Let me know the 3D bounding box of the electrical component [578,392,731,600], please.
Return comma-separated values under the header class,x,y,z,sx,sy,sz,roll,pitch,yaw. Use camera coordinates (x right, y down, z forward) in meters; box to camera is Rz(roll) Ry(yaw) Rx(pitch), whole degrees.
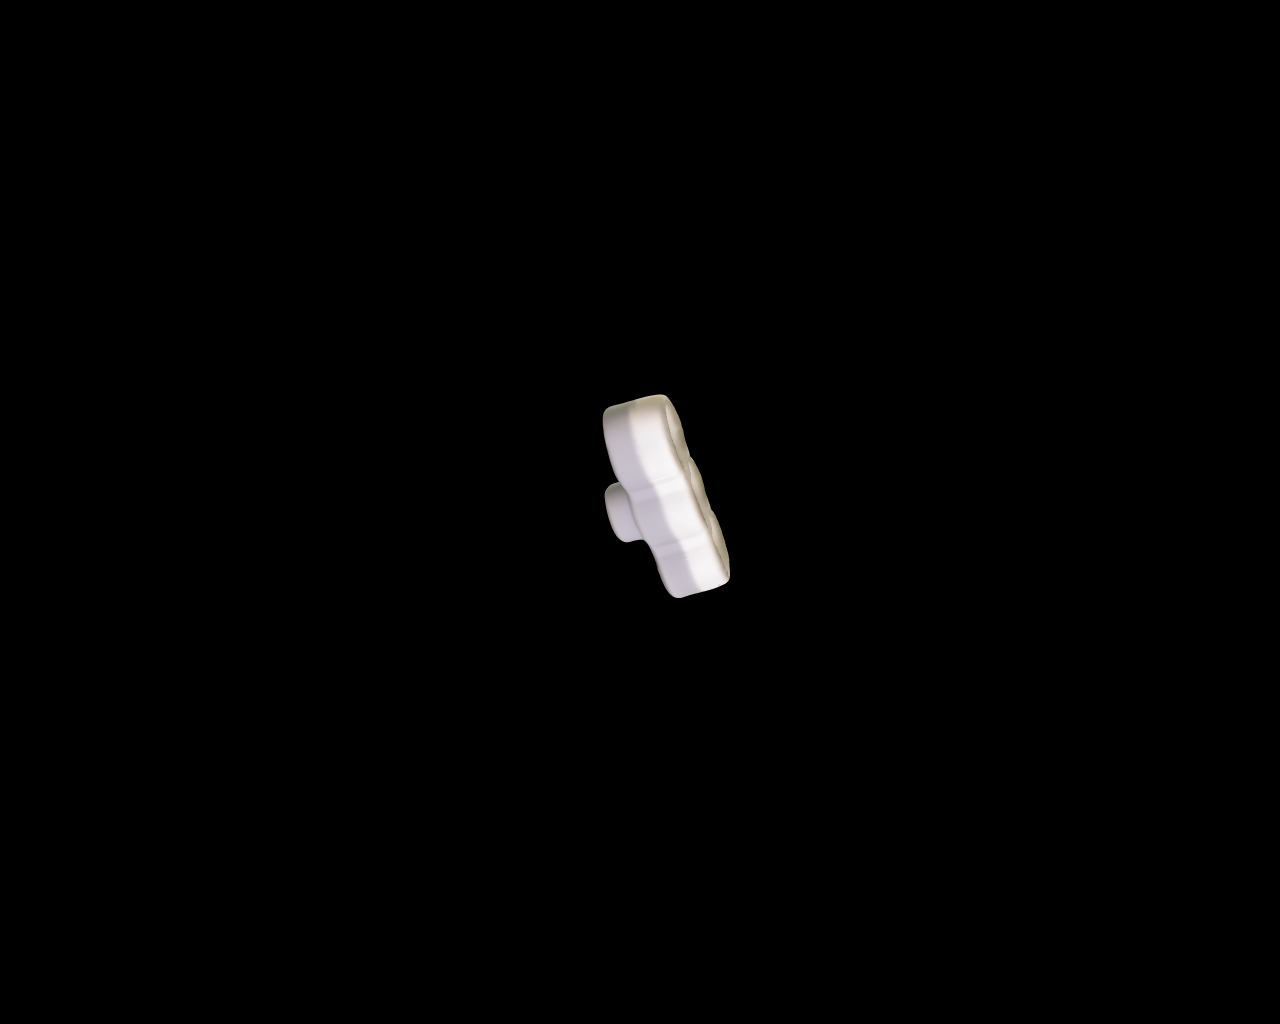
class,x,y,z,sx,sy,sz,roll,pitch,yaw
electrical component,0.001,-0.003,0.650,0.074,0.138,0.052,-15,36,11
